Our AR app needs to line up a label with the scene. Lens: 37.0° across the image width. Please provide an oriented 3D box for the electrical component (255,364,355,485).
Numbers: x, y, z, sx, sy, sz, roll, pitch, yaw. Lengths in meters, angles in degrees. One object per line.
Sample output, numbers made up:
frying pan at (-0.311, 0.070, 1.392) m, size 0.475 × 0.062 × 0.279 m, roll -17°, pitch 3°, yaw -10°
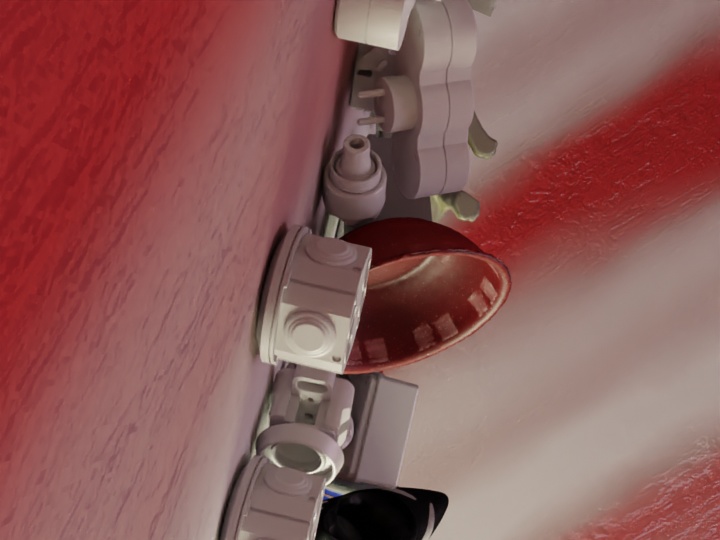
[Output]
electrical component at (-0.036, 0.104, 0.699) m, size 0.078 × 0.058 × 0.057 m, roll 99°, pitch 3°, yaw -45°

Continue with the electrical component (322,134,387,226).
electrical component at (-0.003, -0.063, 0.719) m, size 0.062 × 0.043 × 0.043 m, roll 94°, pitch 10°, yaw -52°

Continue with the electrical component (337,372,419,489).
electrical component at (0.003, 0.160, 1.095) m, size 0.109 × 0.056 × 0.108 m, roll -5°, pitch -111°, yaw 65°

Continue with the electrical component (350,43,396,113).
electrical component at (0.019, -0.142, 0.765) m, size 0.076 × 0.047 × 0.065 m, roll -64°, pitch 163°, yaw -65°

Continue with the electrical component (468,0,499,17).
electrical component at (0.081, -0.266, 0.840) m, size 0.150 × 0.089 × 0.061 m, roll -71°, pitch -176°, yaw -57°

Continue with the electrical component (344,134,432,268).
electrical component at (0.019, -0.044, 0.838) m, size 0.113 × 0.057 × 0.078 m, roll -91°, pitch -172°, yaw -45°

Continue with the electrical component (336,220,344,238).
electrical component at (0.000, 0.000, 0.919) m, size 0.065 × 0.047 × 0.076 m, roll 48°, pitch 55°, yaw -85°

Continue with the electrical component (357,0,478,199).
electrical component at (0.032, -0.112, 0.717) m, size 0.052 × 0.074 × 0.138 m, roll -128°, pitch -147°, yaw -54°

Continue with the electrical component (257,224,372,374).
electrical component at (-0.026, 0.018, 0.608) m, size 0.080 × 0.051 × 0.080 m, roll 13°, pitch 90°, yaw -86°

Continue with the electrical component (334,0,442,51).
electrical component at (0.036, -0.185, 0.655) m, size 0.052 × 0.074 × 0.138 m, roll 98°, pitch 6°, yaw -50°

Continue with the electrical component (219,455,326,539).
electrical component at (-0.054, 0.156, 0.653) m, size 0.080 × 0.051 × 0.080 m, roll 13°, pitch 90°, yaw -86°

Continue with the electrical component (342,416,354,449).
electrical component at (-0.027, 0.151, 1.042) m, size 0.062 × 0.043 × 0.043 m, roll -74°, pitch 176°, yaw -87°

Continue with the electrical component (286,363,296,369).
electrical component at (-0.039, 0.092, 0.755) m, size 0.035 × 0.035 × 0.061 m, roll -73°, pitch 173°, yaw -47°

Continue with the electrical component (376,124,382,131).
electrical component at (0.054, -0.182, 0.981) m, size 0.078 × 0.063 × 0.121 m, roll 86°, pitch 17°, yaw -75°
